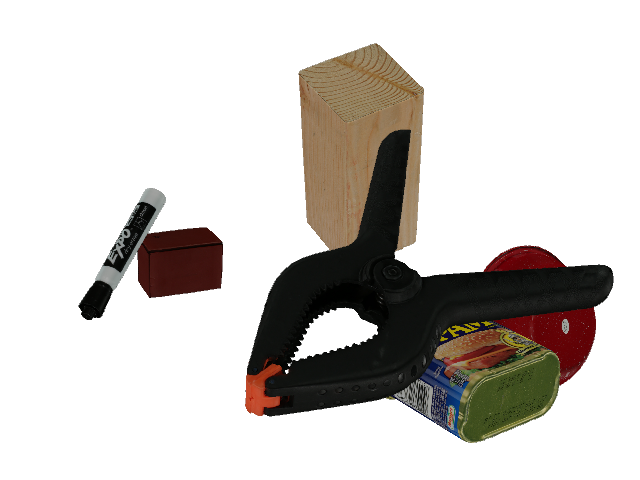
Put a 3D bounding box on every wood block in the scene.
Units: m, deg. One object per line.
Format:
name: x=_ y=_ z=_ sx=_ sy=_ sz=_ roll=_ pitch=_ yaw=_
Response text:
wood block: x=0.041 y=-0.080 z=1.074 sx=0.090 sy=0.206 sz=0.091 roll=-23 pitch=50 yaw=-18

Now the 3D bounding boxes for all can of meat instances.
can of meat: x=0.106 y=0.094 z=0.754 sx=0.101 sy=0.057 sz=0.084 roll=-14 pitch=27 yaw=-35

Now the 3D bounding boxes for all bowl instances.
bowl: x=0.228 y=0.085 z=1.084 sx=0.161 sy=0.162 sz=0.055 roll=0 pitch=-1 yaw=-33

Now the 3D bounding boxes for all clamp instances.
clamp: x=0.034 y=0.020 z=0.584 sx=0.209 sy=0.036 sz=0.165 roll=-29 pitch=55 yaw=-26

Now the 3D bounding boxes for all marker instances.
marker: x=-0.151 y=0.010 z=0.817 sx=0.020 sy=0.121 sz=0.020 roll=16 pitch=-34 yaw=11

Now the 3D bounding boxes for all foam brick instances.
foam brick: x=-0.144 y=0.021 z=1.088 sx=0.078 sy=0.051 sz=0.053 roll=-7 pitch=21 yaw=-21
